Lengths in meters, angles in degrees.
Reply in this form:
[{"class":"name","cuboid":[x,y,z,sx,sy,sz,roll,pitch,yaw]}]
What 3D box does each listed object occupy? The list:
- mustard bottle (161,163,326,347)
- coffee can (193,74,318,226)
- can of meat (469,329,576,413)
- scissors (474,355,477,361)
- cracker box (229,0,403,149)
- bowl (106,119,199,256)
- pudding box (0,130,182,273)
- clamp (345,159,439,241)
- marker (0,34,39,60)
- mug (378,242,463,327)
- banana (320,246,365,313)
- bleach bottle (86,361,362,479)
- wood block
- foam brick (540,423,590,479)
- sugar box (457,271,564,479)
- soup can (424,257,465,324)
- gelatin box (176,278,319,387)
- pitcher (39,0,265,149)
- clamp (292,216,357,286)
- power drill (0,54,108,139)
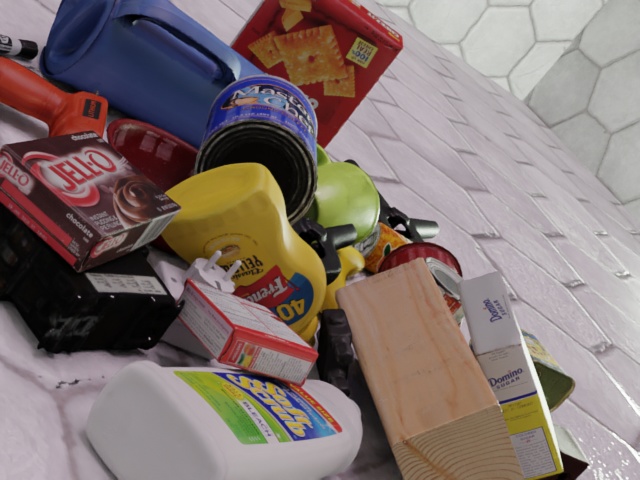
[{"class":"mustard bottle","cuboid":[-0.049,0.027,0.866,0.058,0.096,0.191,-92,158,-47]},{"class":"coffee can","cuboid":[-0.053,-0.077,0.929,0.102,0.103,0.140,35,19,-14]},{"class":"can of meat","cuboid":[0.228,0.142,1.215,0.102,0.057,0.084,26,20,-37]},{"class":"scissors","cuboid":[0.159,0.142,1.040,0.096,0.016,0.202,52,-3,2]},{"class":"cracker box","cuboid":[-0.029,-0.201,1.271,0.164,0.214,0.072,35,21,-11]},{"class":"bowl","cuboid":[-0.131,-0.036,0.938,0.162,0.055,0.162,35,19,-14]},{"class":"pudding box","cuboid":[-0.157,-0.029,0.716,0.090,0.039,0.113,41,18,7]},{"class":"clamp","cuboid":[0.085,-0.029,1.370,0.164,0.036,0.210,37,19,-6]},{"class":"marker","cuboid":[-0.310,-0.187,1.007,0.020,0.020,0.121,46,19,18]},{"class":"mug","cuboid":[0.113,0.070,1.126,0.117,0.093,0.081,55,17,-23]},{"class":"banana","cuboid":[0.018,0.041,1.084,0.069,0.037,0.197,54,15,-17]},{"class":"bleach bottle","cuboid":[-0.041,0.126,0.726,0.103,0.068,0.250,43,15,21]},{"class":"wood block","cuboid":[0.085,0.117,0.897,0.206,0.090,0.091,-110,179,-56]},{"class":"foam brick","cuboid":[0.211,0.207,1.035,0.078,0.053,0.051,26,22,-32]},{"class":"sugar box","cuboid":[0.168,0.122,0.936,0.093,0.048,0.176,-96,168,-51]},{"class":"soup can","cuboid":[0.096,0.076,1.042,0.068,0.102,0.068,35,19,-14]},{"class":"gelatin box","cuboid":[-0.054,0.065,0.750,0.073,0.030,0.089,22,7,-36]},{"class":"pitcher","cuboid":[-0.150,-0.175,1.103,0.242,0.145,0.149,29,22,-37]},{"class":"clamp","cuboid":[-0.007,0.001,1.007,0.120,0.039,0.171,26,28,-21]},{"class":"power drill","cuboid":[-0.269,-0.124,0.876,0.187,0.057,0.184,33,19,-20]}]
